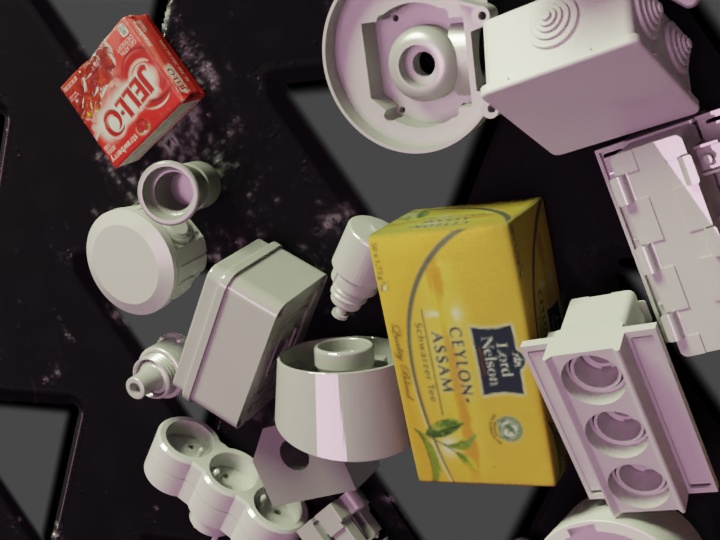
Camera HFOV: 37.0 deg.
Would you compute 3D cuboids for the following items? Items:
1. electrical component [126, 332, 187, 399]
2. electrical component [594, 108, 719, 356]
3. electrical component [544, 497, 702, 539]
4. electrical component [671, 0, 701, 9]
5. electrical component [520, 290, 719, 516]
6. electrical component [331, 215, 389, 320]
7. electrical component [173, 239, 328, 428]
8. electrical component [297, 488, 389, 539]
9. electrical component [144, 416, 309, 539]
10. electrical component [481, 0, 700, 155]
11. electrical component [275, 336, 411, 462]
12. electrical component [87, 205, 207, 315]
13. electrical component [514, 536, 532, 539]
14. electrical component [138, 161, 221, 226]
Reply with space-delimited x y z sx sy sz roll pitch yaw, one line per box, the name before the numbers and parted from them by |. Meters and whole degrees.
electrical component | -0.152 0.078 0.820 0.048 0.062 0.048 10 112 26
electrical component | 0.184 -0.019 0.595 0.079 0.063 0.121 -18 99 33
electrical component | 0.169 0.192 0.682 0.108 0.060 0.108 10 112 26
electrical component | 0.161 -0.196 0.553 0.100 0.048 0.099 35 121 14
electrical component | 0.155 0.077 0.631 0.079 0.063 0.121 -11 119 31
electrical component | 0.000 0.000 0.720 0.040 0.040 0.078 33 121 15
electrical component | -0.078 0.043 0.757 0.057 0.078 0.113 30 120 14
electrical component | -0.008 0.199 0.795 0.055 0.048 0.066 53 124 12
electrical component | -0.110 0.182 0.841 0.138 0.052 0.073 34 121 14
electrical component | 0.123 -0.110 0.578 0.100 0.100 0.048 -15 65 34
electrical component | -0.009 0.081 0.720 0.099 0.099 0.064 3 103 28
electrical component | -0.158 -0.011 0.798 0.080 0.051 0.080 10 112 26
electrical component | 0.120 0.215 0.734 0.035 0.035 0.061 -35 91 34
electrical component | -0.123 -0.057 0.752 0.044 0.065 0.044 2 100 11
